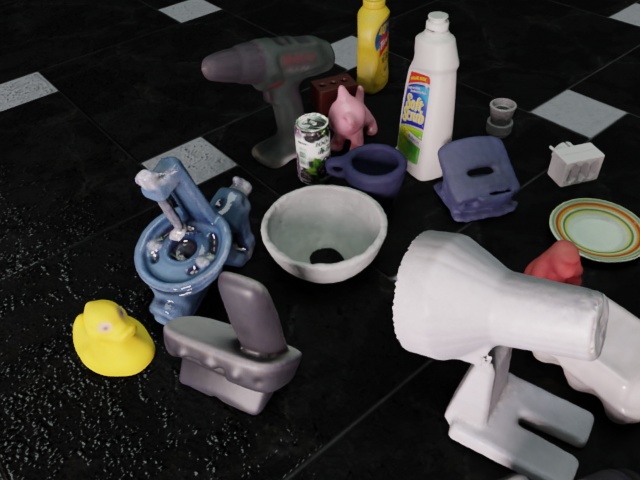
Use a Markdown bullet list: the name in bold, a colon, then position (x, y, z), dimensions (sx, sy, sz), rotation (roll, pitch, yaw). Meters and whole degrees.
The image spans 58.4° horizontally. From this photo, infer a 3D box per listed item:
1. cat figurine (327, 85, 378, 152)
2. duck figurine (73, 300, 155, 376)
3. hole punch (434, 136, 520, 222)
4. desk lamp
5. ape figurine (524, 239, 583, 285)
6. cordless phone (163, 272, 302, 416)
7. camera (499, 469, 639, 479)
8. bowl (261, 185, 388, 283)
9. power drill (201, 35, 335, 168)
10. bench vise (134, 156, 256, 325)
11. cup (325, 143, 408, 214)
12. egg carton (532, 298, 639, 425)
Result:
- **cat figurine**: position (0.052, -0.210, 0.961), dimensions (0.067, 0.118, 0.128), rotation (13, 45, 17)
- **duck figurine**: position (-0.248, 0.103, 0.667), dimensions (0.104, 0.086, 0.078), rotation (19, 47, 22)
- **hole punch**: position (0.233, -0.091, 0.842), dimensions (0.109, 0.091, 0.101), rotation (-12, 44, -9)
- **desk lamp**: position (0.172, 0.105, 0.546), dimensions (0.202, 0.214, 0.118), rotation (22, 49, 25)
- **ape figurine**: position (0.289, 0.039, 0.698), dimensions (0.078, 0.092, 0.076), rotation (-15, 44, -12)
- **cordless phone**: position (-0.099, 0.086, 0.604), dimensions (0.147, 0.185, 0.094), rotation (13, 46, 18)
- **camera**: position (0.224, 0.250, 0.469), dimensions (0.137, 0.101, 0.143), rotation (-15, 44, -12)
- **bowl**: position (0.007, 0.003, 0.768), dimensions (0.167, 0.075, 0.167), rotation (-2, 43, 2)
- **power drill**: position (-0.073, -0.227, 0.921), dimensions (0.230, 0.209, 0.075), rotation (-32, 50, -27)
- **bench vise**: position (-0.161, -0.029, 0.706), dimensions (0.121, 0.220, 0.207), rotation (3, 43, 7)
- **cup**: position (0.066, -0.080, 0.838), dimensions (0.117, 0.095, 0.091), rotation (4, 44, 8)
- **egg carton**: position (0.308, 0.123, 0.623), dimensions (0.107, 0.069, 0.150), rotation (-28, 48, -24)
